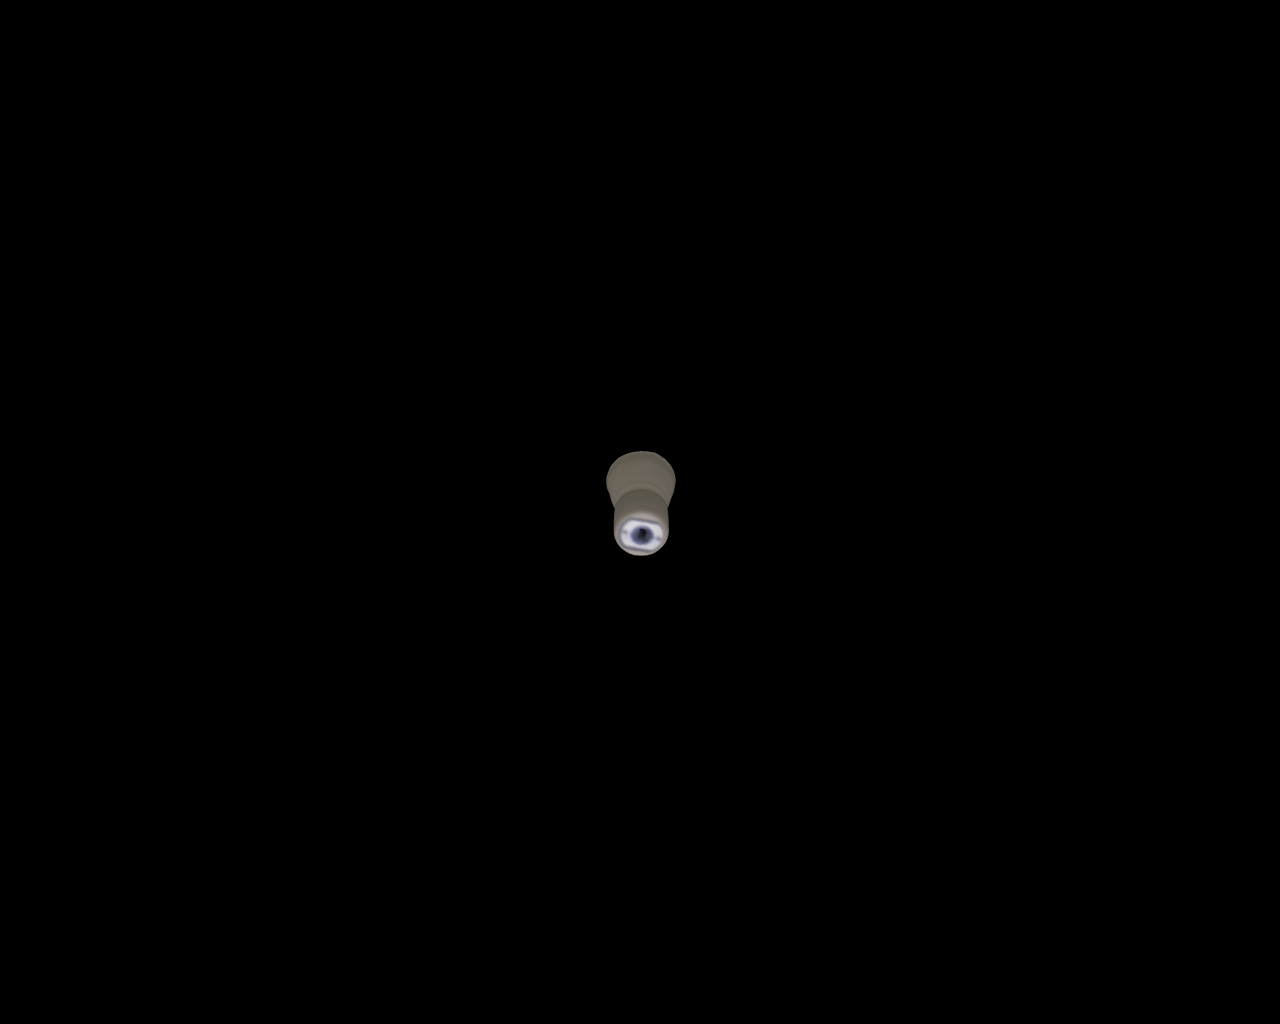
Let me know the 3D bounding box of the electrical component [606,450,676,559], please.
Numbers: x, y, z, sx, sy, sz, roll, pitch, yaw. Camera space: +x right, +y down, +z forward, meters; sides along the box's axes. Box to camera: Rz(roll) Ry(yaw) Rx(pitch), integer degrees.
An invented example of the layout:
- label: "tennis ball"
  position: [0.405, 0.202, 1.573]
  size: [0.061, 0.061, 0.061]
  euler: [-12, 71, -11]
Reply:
- label: "electrical component"
  position: [0.001, -0.003, 0.650]
  size: [0.044, 0.044, 0.065]
  euler: [0, 34, 0]
